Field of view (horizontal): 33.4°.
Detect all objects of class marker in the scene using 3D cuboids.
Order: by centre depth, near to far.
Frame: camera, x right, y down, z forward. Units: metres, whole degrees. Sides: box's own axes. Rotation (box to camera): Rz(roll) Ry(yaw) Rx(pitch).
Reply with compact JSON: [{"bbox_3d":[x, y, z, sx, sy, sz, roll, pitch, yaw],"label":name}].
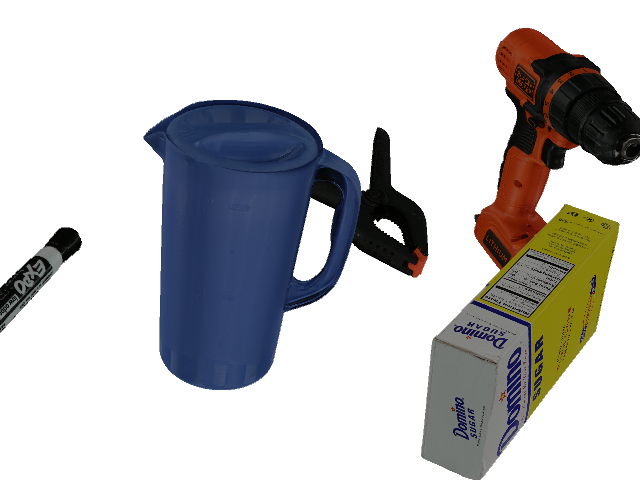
[{"bbox_3d":[-0.182,0.026,0.659,0.020,0.020,0.121,0,30,20],"label":"marker"}]

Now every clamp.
[{"bbox_3d":[0.045,-0.040,1.195,0.164,0.210,0.036,-13,-37,-23],"label":"clamp"}]

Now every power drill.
[{"bbox_3d":[0.182,-0.053,0.839,0.057,0.188,0.184,-3,33,-16],"label":"power drill"}]

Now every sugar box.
[{"bbox_3d":[0.125,0.058,0.651,0.048,0.093,0.176,20,38,26],"label":"sugar box"}]

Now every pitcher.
[{"bbox_3d":[-0.069,0.011,0.937,0.144,0.243,0.149,-16,39,-35],"label":"pitcher"}]
